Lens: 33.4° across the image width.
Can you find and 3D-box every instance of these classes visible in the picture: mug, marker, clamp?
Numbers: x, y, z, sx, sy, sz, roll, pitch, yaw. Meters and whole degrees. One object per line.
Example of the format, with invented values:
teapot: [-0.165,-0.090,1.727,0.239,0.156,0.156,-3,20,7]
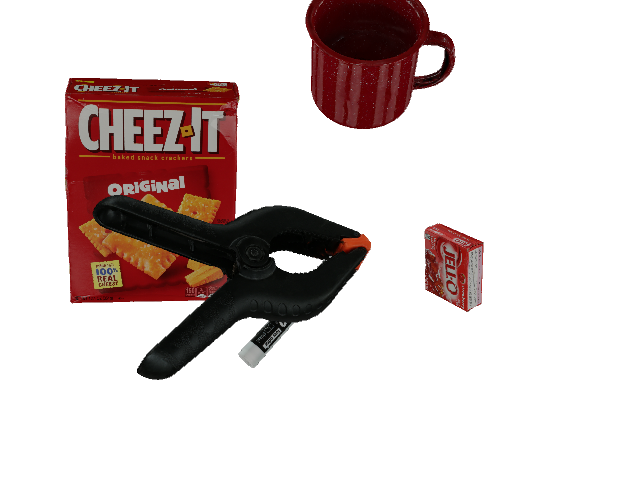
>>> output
mug: [0.046,-0.141,0.829,0.117,0.093,0.081,0,-35,-2]
marker: [-0.026,0.063,0.945,0.020,0.121,0.020,38,-17,14]
clamp: [-0.054,0.010,0.655,0.171,0.120,0.039,-15,-20,-32]

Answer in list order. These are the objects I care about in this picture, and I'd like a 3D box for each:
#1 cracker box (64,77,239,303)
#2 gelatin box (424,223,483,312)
cracker box: [-0.165,-0.046,1.048,0.164,0.214,0.072,0,22,-9]
gelatin box: [0.161,0.032,1.296,0.030,0.089,0.073,-24,35,-32]
